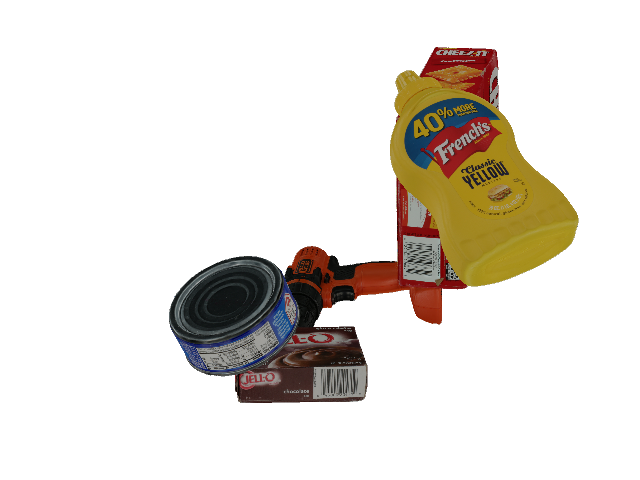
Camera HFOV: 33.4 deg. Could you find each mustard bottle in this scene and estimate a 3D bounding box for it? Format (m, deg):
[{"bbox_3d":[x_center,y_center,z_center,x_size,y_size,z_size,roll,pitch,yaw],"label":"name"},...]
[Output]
[{"bbox_3d":[0.108,-0.060,0.816,0.096,0.192,0.058,-23,-32,-10],"label":"mustard bottle"}]

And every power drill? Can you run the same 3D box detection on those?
[{"bbox_3d":[0.046,0.060,1.227,0.188,0.057,0.184,0,28,8],"label":"power drill"}]

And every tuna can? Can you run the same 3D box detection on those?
[{"bbox_3d":[-0.060,0.050,0.730,0.086,0.033,0.086,-15,37,11],"label":"tuna can"}]

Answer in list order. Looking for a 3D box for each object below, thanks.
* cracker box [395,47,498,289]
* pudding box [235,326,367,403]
[{"bbox_3d":[0.124,-0.074,1.005,0.072,0.164,0.213,4,27,15],"label":"cracker box"},{"bbox_3d":[-0.019,0.108,0.944,0.113,0.039,0.090,1,18,-6],"label":"pudding box"}]
